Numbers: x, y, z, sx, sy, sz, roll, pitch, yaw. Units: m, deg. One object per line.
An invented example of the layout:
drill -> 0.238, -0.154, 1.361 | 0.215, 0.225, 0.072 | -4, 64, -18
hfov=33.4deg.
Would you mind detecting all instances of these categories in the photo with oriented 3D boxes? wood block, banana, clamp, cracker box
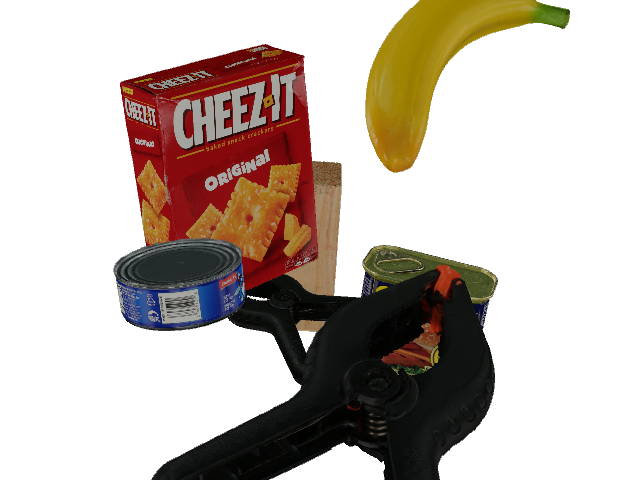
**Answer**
wood block -> -0.023, 0.006, 1.399 | 0.090, 0.206, 0.091 | 3, 24, -1
banana -> 0.072, -0.108, 0.607 | 0.070, 0.037, 0.197 | 30, 50, 22
clamp -> 0.028, 0.076, 0.423 | 0.120, 0.039, 0.171 | 30, 51, 21
cracker box -> -0.086, -0.058, 0.996 | 0.163, 0.214, 0.072 | -22, 30, -34
clamp -> -0.040, 0.080, 1.130 | 0.210, 0.036, 0.164 | 18, 33, 27

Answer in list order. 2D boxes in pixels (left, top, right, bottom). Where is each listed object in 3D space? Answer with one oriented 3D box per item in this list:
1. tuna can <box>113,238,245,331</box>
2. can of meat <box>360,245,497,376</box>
tuna can -> -0.093, 0.029, 0.714 | 0.086, 0.034, 0.086 | -5, 20, 1
can of meat -> 0.078, 0.060, 0.828 | 0.102, 0.084, 0.057 | 14, 25, 12
